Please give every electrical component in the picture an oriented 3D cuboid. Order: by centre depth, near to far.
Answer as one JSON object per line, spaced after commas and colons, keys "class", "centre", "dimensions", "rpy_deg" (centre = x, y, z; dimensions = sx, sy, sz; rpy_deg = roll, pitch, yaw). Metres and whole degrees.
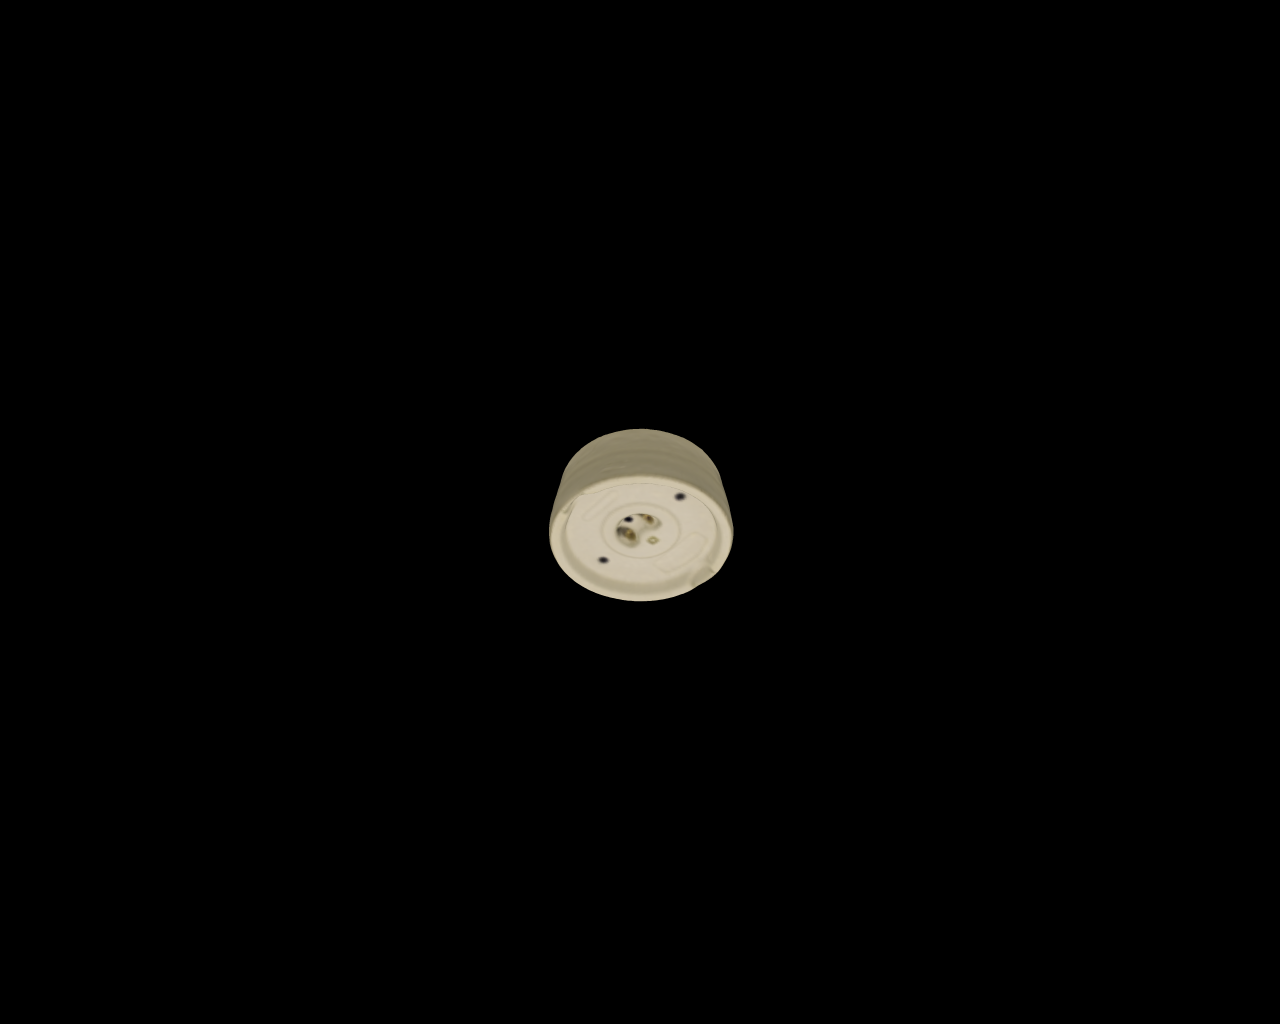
{"class": "electrical component", "centre": [0.001, -0.003, 0.650], "dimensions": [0.108, 0.108, 0.060], "rpy_deg": [0, 44, 0]}
